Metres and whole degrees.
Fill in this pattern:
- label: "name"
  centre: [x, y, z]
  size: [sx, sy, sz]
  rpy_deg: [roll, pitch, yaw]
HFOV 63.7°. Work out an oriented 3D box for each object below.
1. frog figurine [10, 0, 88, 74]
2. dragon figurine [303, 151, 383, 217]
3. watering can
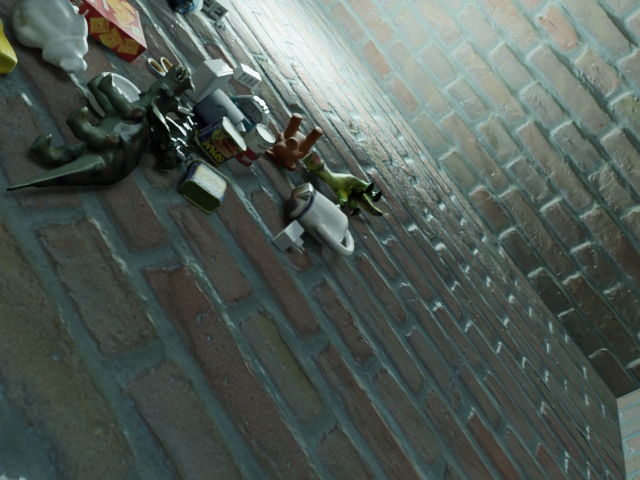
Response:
- label: "frog figurine"
  centre: [-0.544, -0.418, 1.048]
  size: [0.138, 0.120, 0.161]
  rpy_deg: [-14, 74, -25]
- label: "dragon figurine"
  centre: [0.062, -0.181, 1.632]
  size: [0.245, 0.122, 0.406]
  rpy_deg: [40, 3, 23]
- label: "watering can"
  centre: [0.004, -0.074, 1.462]
  size: [0.222, 0.103, 0.354]
  rpy_deg: [40, 17, -21]
